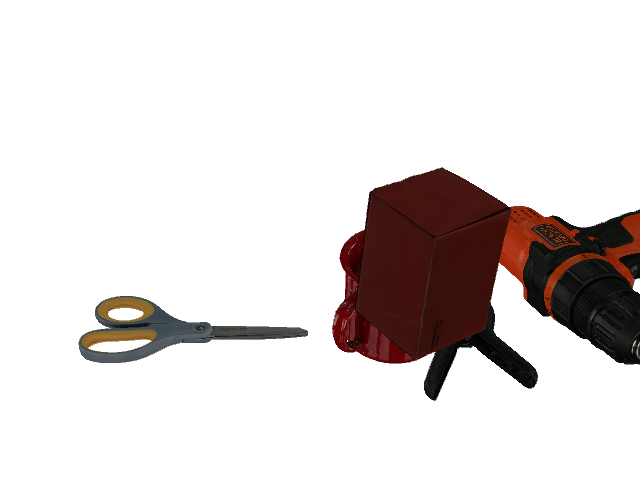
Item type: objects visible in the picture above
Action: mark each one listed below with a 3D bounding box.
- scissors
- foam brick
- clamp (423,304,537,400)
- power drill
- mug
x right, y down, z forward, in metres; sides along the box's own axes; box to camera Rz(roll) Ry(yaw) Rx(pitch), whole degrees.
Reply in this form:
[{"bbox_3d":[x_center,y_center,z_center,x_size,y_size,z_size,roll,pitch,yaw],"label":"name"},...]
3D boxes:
[{"bbox_3d":[-0.121,0.074,0.977,0.201,0.016,0.096,-8,34,-15],"label":"scissors"},{"bbox_3d":[0.056,0.011,0.546,0.052,0.078,0.051,-18,41,-32],"label":"foam brick"},{"bbox_3d":[0.167,0.103,1.162,0.120,0.171,0.039,4,-44,-5],"label":"clamp"},{"bbox_3d":[0.231,0.015,0.733,0.187,0.057,0.184,-9,29,-16],"label":"power drill"},{"bbox_3d":[0.053,0.051,0.868,0.093,0.081,0.117,27,43,31],"label":"mug"}]
